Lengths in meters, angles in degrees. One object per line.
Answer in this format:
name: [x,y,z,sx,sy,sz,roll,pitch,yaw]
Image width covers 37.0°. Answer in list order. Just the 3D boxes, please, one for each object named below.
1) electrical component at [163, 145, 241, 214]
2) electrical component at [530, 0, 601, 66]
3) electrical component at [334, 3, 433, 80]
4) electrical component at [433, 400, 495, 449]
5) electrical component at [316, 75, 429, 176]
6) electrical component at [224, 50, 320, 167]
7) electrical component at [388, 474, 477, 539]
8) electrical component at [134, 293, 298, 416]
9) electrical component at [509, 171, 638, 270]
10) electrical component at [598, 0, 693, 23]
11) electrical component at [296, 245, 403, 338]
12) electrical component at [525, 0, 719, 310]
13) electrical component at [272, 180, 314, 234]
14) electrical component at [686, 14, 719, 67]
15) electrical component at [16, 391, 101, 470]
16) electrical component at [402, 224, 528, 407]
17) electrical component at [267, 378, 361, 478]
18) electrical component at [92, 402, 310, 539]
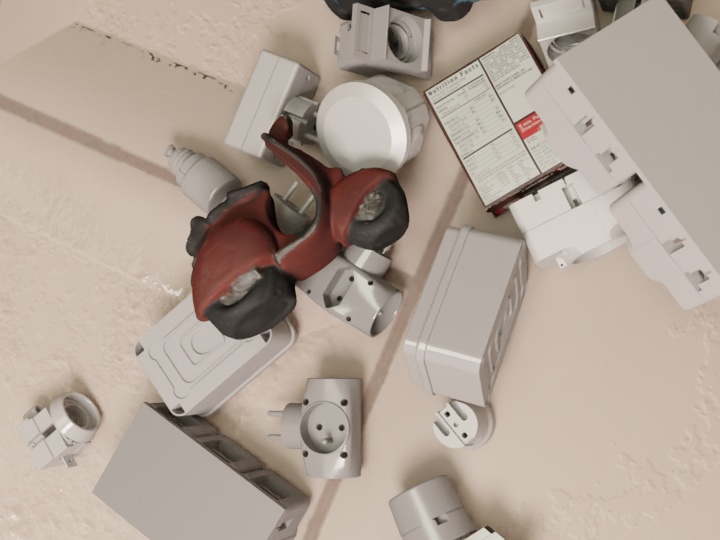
electrical component: [-0.136,-0.079,0.911,0.078,0.040,0.040,40,99,19]
electrical component: [0.156,-0.185,0.798,0.042,0.081,0.063,-9,60,19]
electrical component: [0.017,-0.177,0.847,0.064,0.081,0.042,-2,82,49]
electrical component: [0.078,0.116,0.811,0.040,0.046,0.040,-2,84,20]
electrical component: [0.011,-0.112,0.841,0.080,0.051,0.080,13,118,27]
electrical component: [-0.056,-0.125,0.882,0.076,0.047,0.083,24,94,21]
electrical component: [0.053,0.186,0.810,0.055,0.055,0.047,-31,72,15]
electrical component: [-0.117,0.060,0.882,0.113,0.057,0.078,-40,73,13]
electrical component: [0.165,-0.039,0.790,0.089,0.050,0.055,-27,77,16]
electrical component: [0.207,-0.194,0.791,0.066,0.047,0.076,11,89,21]
electrical component: [0.000,0.000,0.852,0.077,0.043,0.079,34,97,20]
electrical component: [0.210,-0.078,0.732,0.105,0.060,0.186,-34,86,-25]
electrical component: [-0.067,-0.036,0.880,0.077,0.043,0.079,40,99,19]
electrical component: [0.243,-0.156,0.778,0.040,0.040,0.046,32,91,20]
electrical component: [-0.259,0.138,0.935,0.055,0.048,0.066,-40,73,21]
electrical component: [0.078,0.033,0.784,0.057,0.078,0.113,14,64,18]
electrical component: [-0.038,0.124,0.854,0.079,0.044,0.077,-2,85,20]
electrical component: [-0.127,0.183,0.872,0.150,0.062,0.089,33,97,20]
